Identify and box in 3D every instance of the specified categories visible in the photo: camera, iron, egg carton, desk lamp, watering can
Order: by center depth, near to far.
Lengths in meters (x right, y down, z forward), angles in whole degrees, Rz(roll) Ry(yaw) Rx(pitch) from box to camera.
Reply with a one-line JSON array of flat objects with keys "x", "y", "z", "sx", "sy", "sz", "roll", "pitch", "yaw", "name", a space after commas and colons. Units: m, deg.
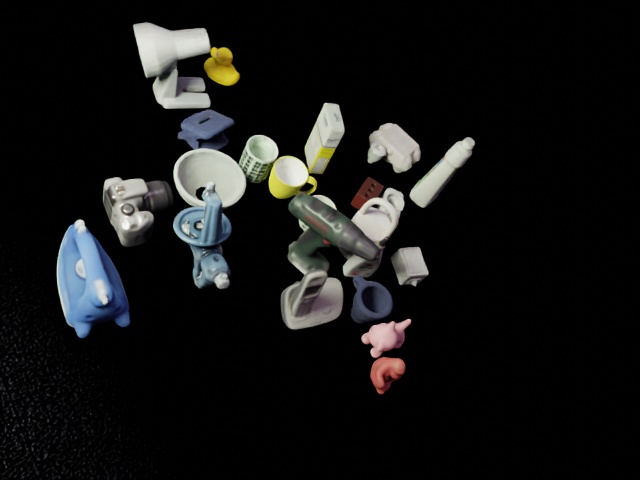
[{"x": -0.448, "y": 0.049, "z": 1.109, "sx": 0.119, "sy": 0.141, "sz": 0.258, "roll": -14, "pitch": 67, "yaw": -30, "name": "iron"}, {"x": -0.385, "y": -0.078, "z": 1.243, "sx": 0.137, "sy": 0.100, "sz": 0.143, "roll": -17, "pitch": 69, "yaw": -32, "name": "camera"}, {"x": 0.121, "y": -0.024, "z": 1.381, "sx": 0.101, "sy": 0.194, "sz": 0.173, "roll": 26, "pitch": 53, "yaw": -7, "name": "watering can"}, {"x": -0.358, "y": -0.432, "z": 1.403, "sx": 0.204, "sy": 0.213, "sz": 0.118, "roll": -8, "pitch": 64, "yaw": -28, "name": "desk lamp"}, {"x": 0.216, "y": -0.267, "z": 1.653, "sx": 0.150, "sy": 0.069, "sz": 0.107, "roll": 44, "pitch": 53, "yaw": 6, "name": "egg carton"}]

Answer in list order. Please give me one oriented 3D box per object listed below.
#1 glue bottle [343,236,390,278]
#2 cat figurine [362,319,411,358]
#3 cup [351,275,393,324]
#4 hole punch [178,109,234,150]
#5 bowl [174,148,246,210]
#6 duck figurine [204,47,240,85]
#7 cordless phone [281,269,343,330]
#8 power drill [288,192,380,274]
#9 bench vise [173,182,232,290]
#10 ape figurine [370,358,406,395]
[{"x": 0.120, "y": 0.037, "z": 1.356, "sx": 0.078, "sy": 0.173, "sz": 0.037, "roll": 0, "pitch": 60, "yaw": -24, "name": "glue bottle"}, {"x": 0.155, "y": 0.215, "z": 1.297, "sx": 0.128, "sy": 0.117, "sz": 0.067, "roll": -22, "pitch": 71, "yaw": -33, "name": "cat figurine"}, {"x": 0.102, "y": 0.145, "z": 1.330, "sx": 0.092, "sy": 0.095, "sz": 0.117, "roll": -26, "pitch": 74, "yaw": -34, "name": "cup"}, {"x": -0.283, "y": -0.277, "z": 1.419, "sx": 0.101, "sy": 0.091, "sz": 0.109, "roll": 44, "pitch": 53, "yaw": 6, "name": "hole punch"}, {"x": -0.263, "y": -0.128, "z": 1.345, "sx": 0.168, "sy": 0.074, "sz": 0.167, "roll": 12, "pitch": 56, "yaw": -18, "name": "bowl"}, {"x": -0.260, "y": -0.479, "z": 1.557, "sx": 0.104, "sy": 0.086, "sz": 0.078, "roll": 37, "pitch": 52, "yaw": 0, "name": "duck figurine"}, {"x": 0.000, "y": 0.115, "z": 1.245, "sx": 0.148, "sy": 0.185, "sz": 0.094, "roll": -12, "pitch": 66, "yaw": -30, "name": "cordless phone"}, {"x": 0.012, "y": 0.005, "z": 1.305, "sx": 0.229, "sy": 0.208, "sz": 0.076, "roll": 42, "pitch": 53, "yaw": 4, "name": "power drill"}, {"x": -0.220, "y": -0.010, "z": 1.201, "sx": 0.122, "sy": 0.219, "sz": 0.207, "roll": -33, "pitch": 77, "yaw": -36, "name": "bench vise"}, {"x": 0.157, "y": 0.291, "z": 1.267, "sx": 0.078, "sy": 0.092, "sz": 0.076, "roll": 0, "pitch": 60, "yaw": -24, "name": "ape figurine"}]
